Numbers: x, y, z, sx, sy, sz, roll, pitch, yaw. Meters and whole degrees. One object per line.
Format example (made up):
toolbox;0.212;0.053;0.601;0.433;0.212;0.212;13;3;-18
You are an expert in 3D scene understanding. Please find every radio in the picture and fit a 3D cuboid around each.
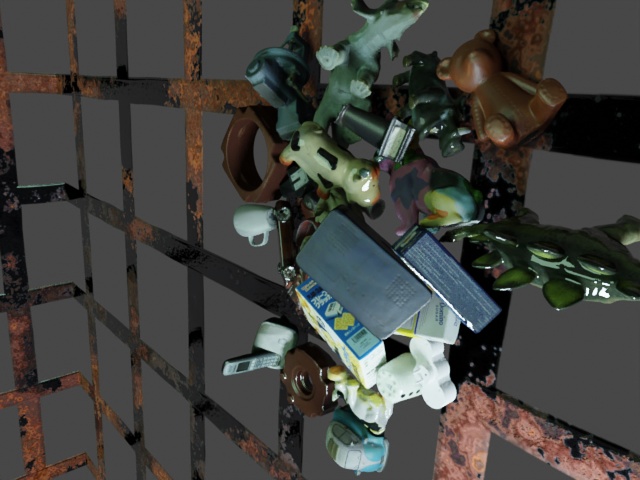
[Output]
radio;0.076;0.057;0.955;0.229;0.073;0.131;42;105;3

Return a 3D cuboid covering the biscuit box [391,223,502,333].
biscuit box;0.207;0.064;0.876;0.063;0.202;0.059;-44;17;3

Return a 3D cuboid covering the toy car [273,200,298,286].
toy car;-0.079;0.005;1.275;0.089;0.053;0.202;-164;68;-76

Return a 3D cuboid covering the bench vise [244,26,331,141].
bench vise;-0.054;-0.338;1.122;0.129;0.223;0.240;-19;54;45

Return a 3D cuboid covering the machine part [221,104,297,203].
machine part;-0.144;-0.205;1.292;0.201;0.087;0.201;56;133;24

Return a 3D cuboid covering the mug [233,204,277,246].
mug;-0.153;-0.040;1.342;0.107;0.081;0.109;-6;86;42

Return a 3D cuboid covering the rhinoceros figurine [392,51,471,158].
rhinoceros figurine;0.188;-0.226;0.898;0.073;0.112;0.190;122;140;-63

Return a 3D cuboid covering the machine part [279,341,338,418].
machine part;-0.024;0.337;1.295;0.180;0.056;0.179;12;107;46

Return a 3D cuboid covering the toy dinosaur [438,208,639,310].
toy dinosaur;0.340;0.031;0.706;0.472;0.198;0.105;12;110;49

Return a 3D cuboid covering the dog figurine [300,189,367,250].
dog figurine;0.078;-0.011;1.044;0.191;0.121;0.172;20;101;6

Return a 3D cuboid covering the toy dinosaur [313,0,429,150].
toy dinosaur;0.062;-0.287;1.008;0.131;0.192;0.404;30;142;5

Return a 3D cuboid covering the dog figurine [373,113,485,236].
dog figurine;0.179;-0.120;0.929;0.192;0.108;0.219;-16;83;50

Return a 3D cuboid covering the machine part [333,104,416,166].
machine part;0.090;-0.184;0.898;0.139;0.039;0.084;29;128;19

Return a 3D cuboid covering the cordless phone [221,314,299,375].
cordless phone;-0.154;0.265;1.329;0.089;0.184;0.146;48;131;37

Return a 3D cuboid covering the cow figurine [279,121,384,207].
cow figurine;0.031;-0.135;0.962;0.195;0.085;0.127;43;141;5

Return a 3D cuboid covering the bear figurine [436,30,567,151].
bear figurine;0.260;-0.234;0.800;0.120;0.132;0.196;-31;76;13

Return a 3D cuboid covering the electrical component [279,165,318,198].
electrical component;-0.039;-0.132;1.215;0.119;0.048;0.075;-36;71;47

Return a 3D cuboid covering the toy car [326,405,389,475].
toy car;0.067;0.442;1.179;0.162;0.103;0.109;31;119;39

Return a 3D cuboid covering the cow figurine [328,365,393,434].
cow figurine;0.082;0.341;1.166;0.168;0.068;0.098;25;118;43

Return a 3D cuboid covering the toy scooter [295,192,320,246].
toy scooter;-0.002;-0.004;1.183;0.184;0.075;0.135;59;136;26
